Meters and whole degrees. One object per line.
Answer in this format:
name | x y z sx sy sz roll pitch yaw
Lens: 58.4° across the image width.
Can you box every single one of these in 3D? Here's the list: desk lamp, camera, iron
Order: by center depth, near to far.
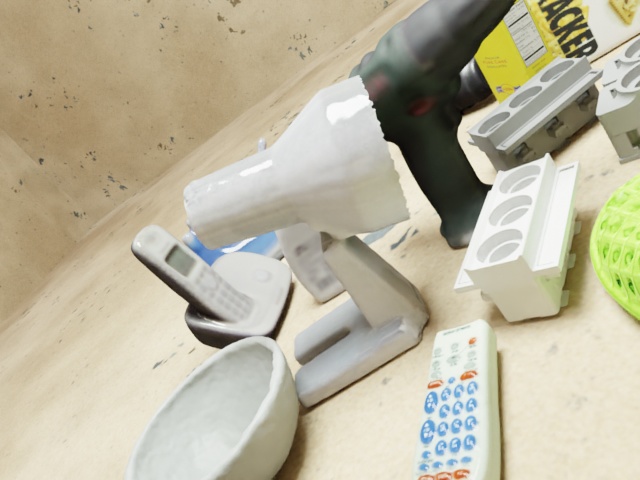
desk lamp | 0.004 0.002 0.479 0.203 0.214 0.118 -35 21 11
camera | 0.169 -0.213 0.807 0.136 0.101 0.143 -14 33 50
iron | -0.120 -0.026 0.853 0.259 0.142 0.118 -47 22 -20

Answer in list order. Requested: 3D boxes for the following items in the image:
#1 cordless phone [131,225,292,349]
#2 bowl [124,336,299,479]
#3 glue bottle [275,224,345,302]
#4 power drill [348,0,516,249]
cordless phone | -0.124 0.035 0.671 0.094 0.185 0.147 -29 23 25
bowl | -0.076 0.166 0.476 0.167 0.075 0.167 -34 21 15
glue bottle | -0.022 -0.014 0.615 0.078 0.173 0.037 -34 21 15
power drill | 0.113 -0.099 0.510 0.229 0.209 0.076 -20 28 41
